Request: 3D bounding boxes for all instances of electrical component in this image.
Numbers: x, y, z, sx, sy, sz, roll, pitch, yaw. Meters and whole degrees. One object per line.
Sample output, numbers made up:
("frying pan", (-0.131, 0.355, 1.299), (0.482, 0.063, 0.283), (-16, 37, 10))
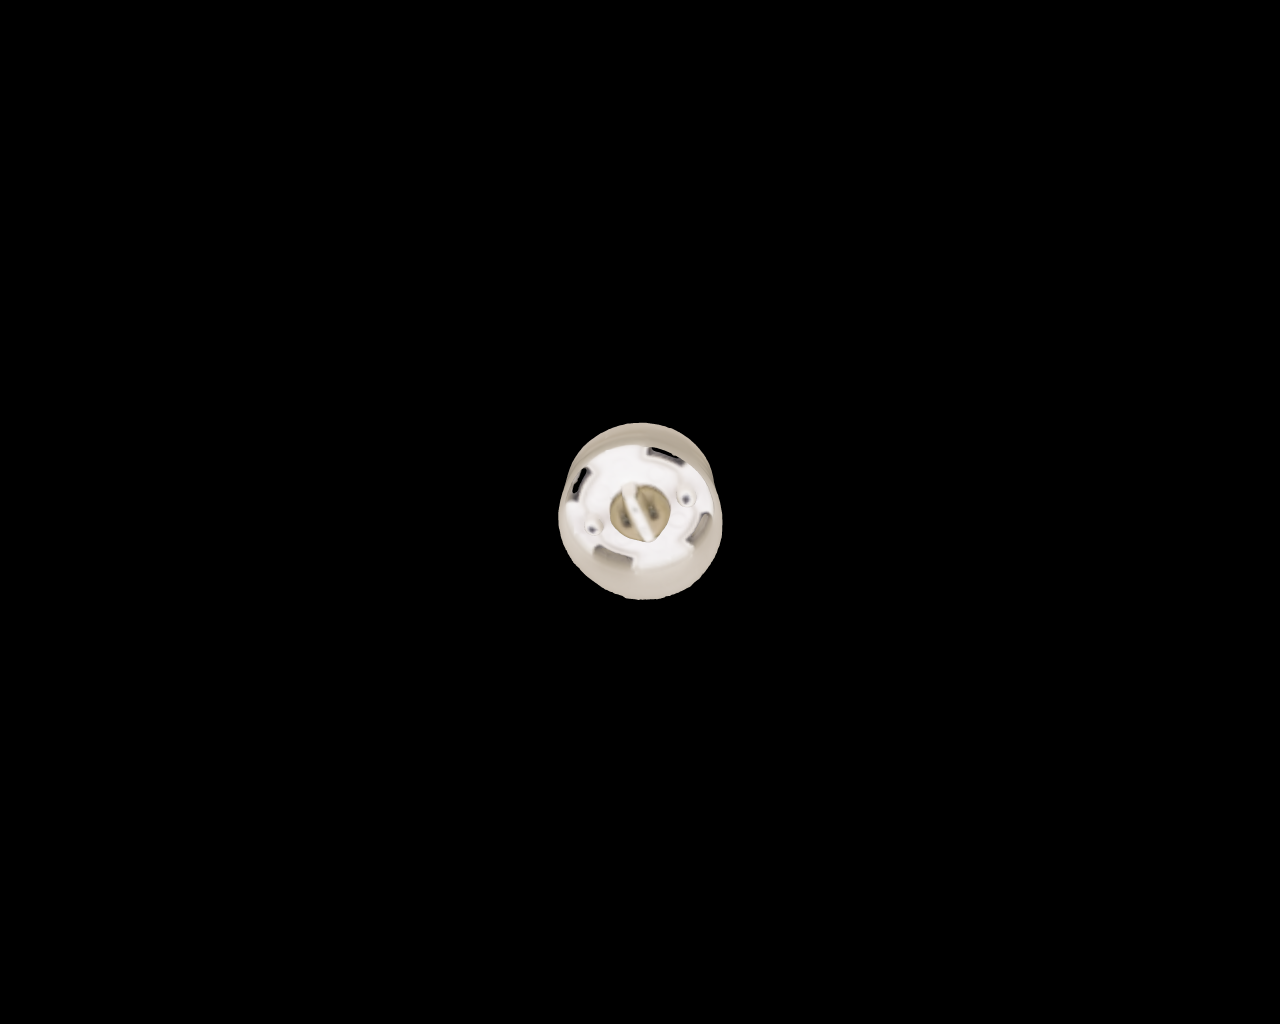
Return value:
("electrical component", (0.001, -0.003, 0.650), (0.099, 0.099, 0.064), (0, 34, 0))
